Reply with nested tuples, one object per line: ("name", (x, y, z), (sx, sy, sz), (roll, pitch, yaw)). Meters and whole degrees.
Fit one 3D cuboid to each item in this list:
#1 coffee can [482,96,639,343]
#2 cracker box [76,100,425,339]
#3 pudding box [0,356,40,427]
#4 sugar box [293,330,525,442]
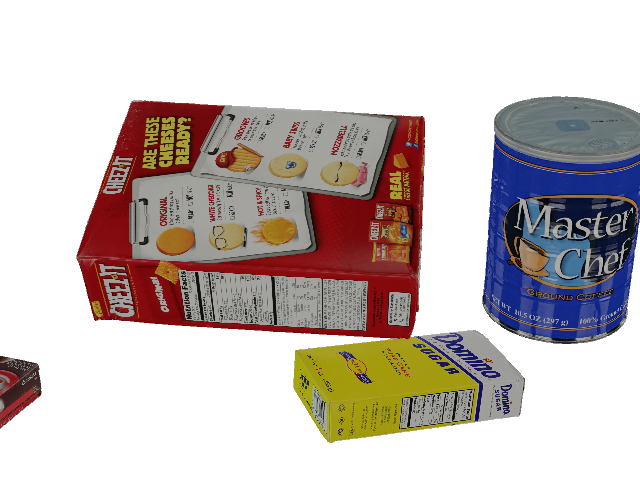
("coffee can", (0.166, -0.015, 0.732), (0.103, 0.140, 0.103), (-1, 28, 0))
("cracker box", (-0.038, -0.017, 0.727), (0.214, 0.072, 0.164), (3, 44, 5))
("pudding box", (-0.322, 0.135, 0.954), (0.114, 0.039, 0.090), (7, 22, 20))
("sugar box", (0.074, 0.121, 0.910), (0.176, 0.048, 0.093), (-7, 26, -18))
